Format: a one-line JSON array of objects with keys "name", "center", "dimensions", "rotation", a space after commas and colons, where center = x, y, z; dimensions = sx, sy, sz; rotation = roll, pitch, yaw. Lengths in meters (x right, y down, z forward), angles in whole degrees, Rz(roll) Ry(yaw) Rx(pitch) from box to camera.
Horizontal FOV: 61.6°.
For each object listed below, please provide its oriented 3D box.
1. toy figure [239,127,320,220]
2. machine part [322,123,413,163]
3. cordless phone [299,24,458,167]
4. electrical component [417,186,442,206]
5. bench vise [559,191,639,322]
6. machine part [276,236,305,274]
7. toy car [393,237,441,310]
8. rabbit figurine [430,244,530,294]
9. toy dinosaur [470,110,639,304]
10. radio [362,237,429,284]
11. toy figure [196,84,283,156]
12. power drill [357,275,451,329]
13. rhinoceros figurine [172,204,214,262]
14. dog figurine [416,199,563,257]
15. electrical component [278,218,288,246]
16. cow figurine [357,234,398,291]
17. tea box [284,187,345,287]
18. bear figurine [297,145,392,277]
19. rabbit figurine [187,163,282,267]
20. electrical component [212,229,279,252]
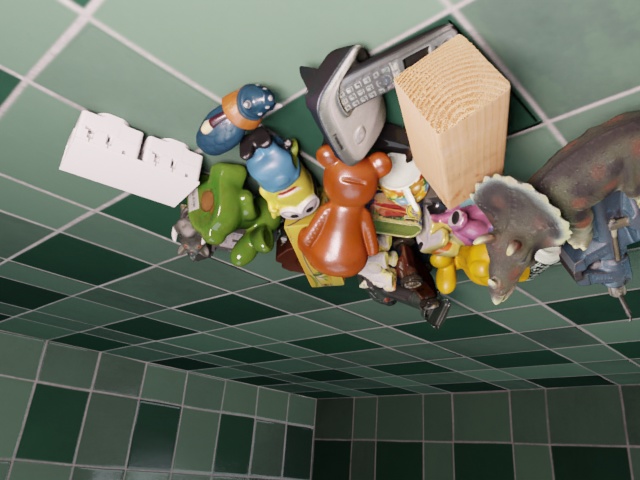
[{"name": "toy figure", "center": [-0.057, -0.103, 0.827], "dimensions": [0.082, 0.089, 0.180], "rotation": [-4, 146, 27]}, {"name": "machine part", "center": [0.074, -0.144, 0.762], "dimensions": [0.139, 0.039, 0.084], "rotation": [7, 148, -1]}, {"name": "cordless phone", "center": [0.080, -0.179, 0.644], "dimensions": [0.184, 0.089, 0.146], "rotation": [-22, 149, 11]}, {"name": "electrical component", "center": [0.172, -0.084, 0.837], "dimensions": [0.094, 0.063, 0.021], "rotation": [-6, 155, 38]}, {"name": "bench vise", "center": [0.486, -0.021, 0.804], "dimensions": [0.241, 0.223, 0.129], "rotation": [-19, -169, 12]}, {"name": "machine part", "center": [-0.007, 0.028, 1.145], "dimensions": [0.179, 0.056, 0.179], "rotation": [4, 155, 2]}, {"name": "toy car", "center": [0.171, 0.063, 0.965], "dimensions": [0.053, 0.089, 0.202], "rotation": [-15, 154, 20]}, {"name": "rabbit figurine", "center": [0.280, 0.037, 1.010], "dimensions": [0.173, 0.162, 0.121], "rotation": [19, 135, 59]}, {"name": "toy dinosaur", "center": [0.352, -0.085, 0.667], "dimensions": [0.405, 0.131, 0.192], "rotation": [-38, 151, 17]}, {"name": "radio", "center": [0.148, 0.018, 1.075], "dimensions": [0.131, 0.073, 0.229], "rotation": [3, 155, 7]}, {"name": "toy figure", "center": [-0.114, -0.165, 0.721], "dimensions": [0.154, 0.064, 0.057], "rotation": [-28, 103, 44]}, {"name": "power drill", "center": [0.197, 0.131, 1.256], "dimensions": [0.208, 0.086, 0.231], "rotation": [28, 171, 40]}, {"name": "rhinoceros figurine", "center": [-0.241, -0.011, 1.031], "dimensions": [0.073, 0.112, 0.190], "rotation": [9, 164, -5]}, {"name": "dog figurine", "center": [0.292, -0.031, 0.891], "dimensions": [0.219, 0.108, 0.191], "rotation": [9, 152, -16]}, {"name": "electrical component", "center": [-0.105, -0.023, 1.059], "dimensions": [0.102, 0.045, 0.078], "rotation": [5, 158, -1]}, {"name": "cow figurine", "center": [0.091, 0.047, 0.979], "dimensions": [0.098, 0.068, 0.167], "rotation": [3, 152, 18]}, {"name": "tea box", "center": [-0.002, -0.003, 0.967], "dimensions": [0.068, 0.098, 0.169], "rotation": [-4, 136, 17]}, {"name": "bear figurine", "center": [0.032, -0.049, 0.801], "dimensions": [0.120, 0.195, 0.132], "rotation": [3, -161, -7]}, {"name": "rabbit figurine", "center": [-0.124, -0.043, 0.918], "dimensions": [0.121, 0.159, 0.170], "rotation": [-29, 156, 36]}, {"name": "electrical component", "center": [-0.142, -0.008, 1.016], "dimensions": [0.119, 0.048, 0.074], "rotation": [13, 126, -4]}]
